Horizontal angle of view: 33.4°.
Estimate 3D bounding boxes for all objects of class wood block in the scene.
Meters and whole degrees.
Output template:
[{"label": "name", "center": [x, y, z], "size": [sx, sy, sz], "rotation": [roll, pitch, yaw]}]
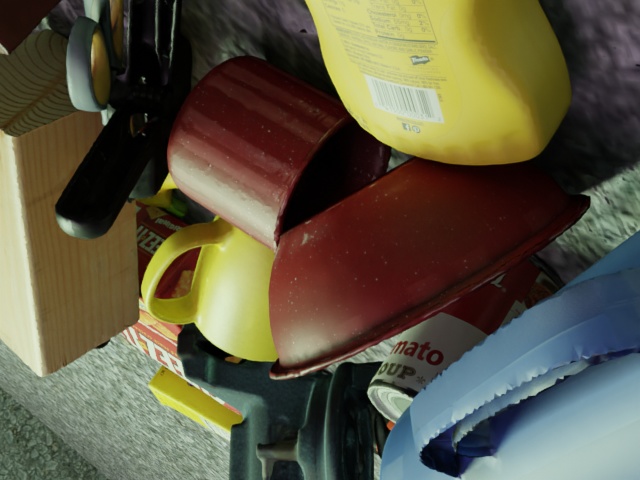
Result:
[{"label": "wood block", "center": [-0.183, -0.021, 0.717], "size": [0.090, 0.090, 0.206], "rotation": [35, 138, 29]}]

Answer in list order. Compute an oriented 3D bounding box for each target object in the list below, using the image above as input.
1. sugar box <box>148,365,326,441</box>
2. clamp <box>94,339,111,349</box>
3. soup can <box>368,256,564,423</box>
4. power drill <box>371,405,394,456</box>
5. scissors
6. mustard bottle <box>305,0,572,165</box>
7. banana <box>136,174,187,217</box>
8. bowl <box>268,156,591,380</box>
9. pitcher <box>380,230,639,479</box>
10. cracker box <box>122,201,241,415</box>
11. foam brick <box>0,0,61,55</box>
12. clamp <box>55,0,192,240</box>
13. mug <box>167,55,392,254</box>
[{"label": "sugar box", "center": [-0.063, 0.142, 0.981], "size": [0.176, 0.093, 0.048], "rotation": [21, 156, 32]}, {"label": "clamp", "center": [-0.244, 0.013, 0.962], "size": [0.171, 0.039, 0.120], "rotation": [58, 170, 17]}, {"label": "soup can", "center": [0.079, 0.058, 0.574], "size": [0.068, 0.102, 0.068], "rotation": [31, 159, 13]}, {"label": "power drill", "center": [0.102, 0.191, 0.865], "size": [0.187, 0.057, 0.185], "rotation": [43, 171, -26]}, {"label": "scissors", "center": [-0.120, -0.067, 0.598], "size": [0.016, 0.096, 0.202], "rotation": [5, 133, 0]}, {"label": "mustard bottle", "center": [0.025, -0.109, 0.369], "size": [0.096, 0.058, 0.191], "rotation": [20, 154, 35]}, {"label": "banana", "center": [-0.092, -0.047, 0.715], "size": [0.069, 0.037, 0.198], "rotation": [12, 171, -23]}, {"label": "bowl", "center": [0.035, -0.001, 0.475], "size": [0.055, 0.162, 0.162], "rotation": [60, 157, -2]}, {"label": "pitcher", "center": [0.114, 0.070, 0.407], "size": [0.149, 0.144, 0.243], "rotation": [44, 142, -1]}, {"label": "cracker box", "center": [-0.136, 0.045, 0.908], "size": [0.164, 0.072, 0.213], "rotation": [29, 158, 31]}, {"label": "foam brick", "center": [-0.167, -0.145, 0.563], "size": [0.053, 0.078, 0.051], "rotation": [17, 153, 44]}, {"label": "clamp", "center": [-0.088, -0.082, 0.552], "size": [0.036, 0.164, 0.210], "rotation": [13, -179, -1]}, {"label": "mug", "center": [-0.019, -0.038, 0.553], "size": [0.082, 0.093, 0.117], "rotation": [32, 173, 24]}]
